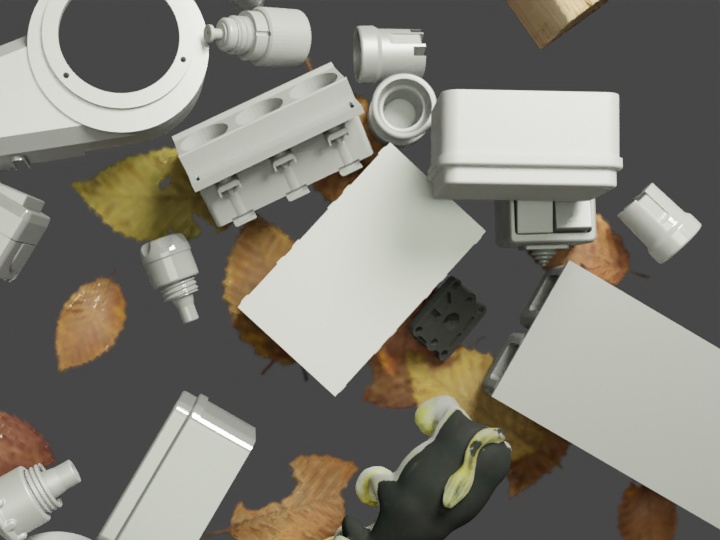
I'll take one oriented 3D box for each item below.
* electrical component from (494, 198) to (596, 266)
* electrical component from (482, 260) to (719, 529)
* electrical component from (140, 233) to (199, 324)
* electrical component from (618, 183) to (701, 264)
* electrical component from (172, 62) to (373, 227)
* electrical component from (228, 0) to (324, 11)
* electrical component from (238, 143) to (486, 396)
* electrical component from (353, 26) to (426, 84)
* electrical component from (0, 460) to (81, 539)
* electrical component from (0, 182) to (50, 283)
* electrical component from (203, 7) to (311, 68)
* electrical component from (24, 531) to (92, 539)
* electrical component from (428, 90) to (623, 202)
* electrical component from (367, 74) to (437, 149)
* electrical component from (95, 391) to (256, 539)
[{"bbox_3d":[0.129,-0.051,0.752,0.062,0.061,0.096,-2,89,-3],"label":"electrical component"},{"bbox_3d":[0.192,0.086,0.752,0.186,0.060,0.105,30,87,-2],"label":"electrical component"},{"bbox_3d":[-0.128,0.007,0.749,0.035,0.035,0.061,-20,92,-4],"label":"electrical component"},{"bbox_3d":[0.213,-0.034,0.768,0.040,0.040,0.046,-44,85,-3],"label":"electrical component"},{"bbox_3d":[-0.058,-0.084,0.736,0.121,0.078,0.063,-26,118,-3],"label":"electrical component"},{"bbox_3d":[-0.052,-0.217,0.752,0.076,0.047,0.083,31,87,-2],"label":"electrical component"},{"bbox_3d":[0.000,0.000,0.742,0.089,0.062,0.150,43,87,-2],"label":"electrical component"},{"bbox_3d":[0.020,-0.152,0.759,0.046,0.040,0.040,-3,89,-9],"label":"electrical component"},{"bbox_3d":[-0.223,0.153,0.735,0.062,0.048,0.048,-29,90,-10],"label":"electrical component"},{"bbox_3d":[-0.267,-0.041,0.727,0.096,0.062,0.061,31,87,-2],"label":"electrical component"},{"bbox_3d":[-0.070,-0.161,0.740,0.078,0.040,0.040,-5,89,-35],"label":"electrical component"},{"bbox_3d":[-0.212,0.237,0.725,0.108,0.060,0.108,0,89,-4],"label":"electrical component"},{"bbox_3d":[0.102,-0.077,0.680,0.113,0.078,0.057,1,86,-2],"label":"electrical component"},{"bbox_3d":[0.028,-0.110,0.750,0.045,0.055,0.045,0,89,-3],"label":"electrical component"},{"bbox_3d":[-0.123,0.143,0.724,0.057,0.078,0.113,31,87,-5],"label":"electrical component"}]
